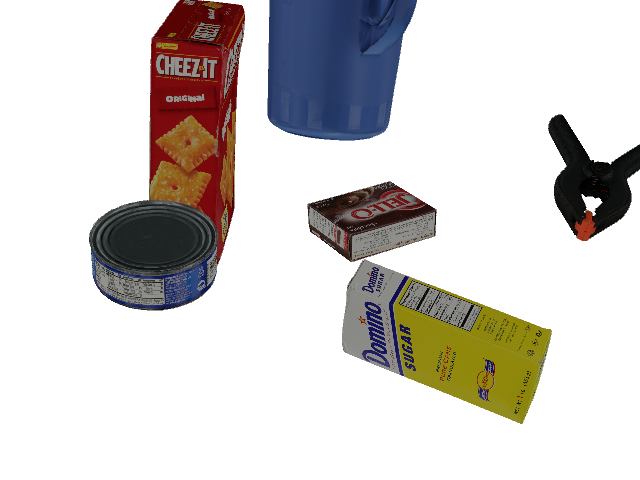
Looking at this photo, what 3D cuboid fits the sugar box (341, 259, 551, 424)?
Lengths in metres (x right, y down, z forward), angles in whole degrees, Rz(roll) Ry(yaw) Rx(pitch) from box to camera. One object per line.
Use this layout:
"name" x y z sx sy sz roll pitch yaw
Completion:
"sugar box" 0.106 0.089 0.932 0.176 0.093 0.048 18 48 15

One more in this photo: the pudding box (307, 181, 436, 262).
"pudding box" 0.056 -0.022 1.157 0.113 0.039 0.090 -18 30 -25

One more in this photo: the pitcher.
"pitcher" 0.022 -0.210 0.898 0.145 0.243 0.149 8 17 11

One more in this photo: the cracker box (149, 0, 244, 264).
"cracker box" -0.115 -0.103 1.003 0.072 0.214 0.164 5 25 -1

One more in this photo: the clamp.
"clamp" 0.282 -0.072 1.128 0.120 0.039 0.171 17 46 20

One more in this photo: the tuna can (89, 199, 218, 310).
"tuna can" -0.112 0.009 0.723 0.086 0.034 0.086 3 35 -2
